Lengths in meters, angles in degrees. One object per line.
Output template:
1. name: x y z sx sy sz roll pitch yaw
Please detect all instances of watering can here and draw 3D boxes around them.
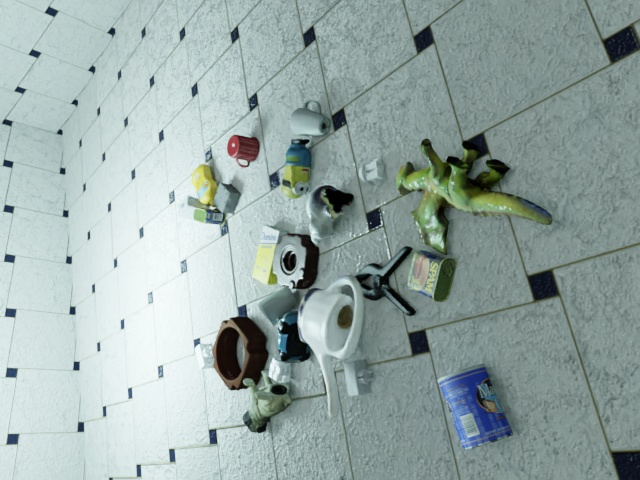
1. watering can: 0.020 0.257 1.343 0.224 0.103 0.350 4 79 56

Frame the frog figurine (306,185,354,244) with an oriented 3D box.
1. frog figurine: 0.004 -0.072 1.434 0.156 0.122 0.141 -47 20 45

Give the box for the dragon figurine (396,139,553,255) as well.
1. dragon figurine: 0.299 -0.076 1.140 0.418 0.123 0.237 52 140 40
